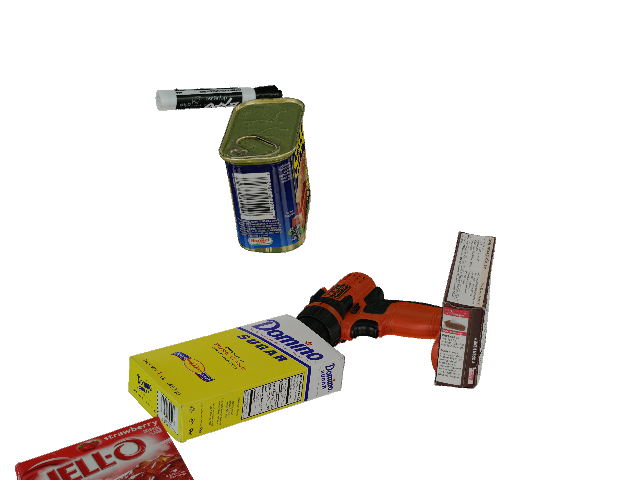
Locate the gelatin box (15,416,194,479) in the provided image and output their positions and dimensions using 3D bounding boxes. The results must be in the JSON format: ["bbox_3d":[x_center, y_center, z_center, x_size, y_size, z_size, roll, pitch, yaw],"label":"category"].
[{"bbox_3d":[-0.120,0.141,0.602,0.089,0.030,0.073,-16,28,-20],"label":"gelatin box"}]

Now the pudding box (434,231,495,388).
[{"bbox_3d":[0.126,0.059,0.924,0.039,0.090,0.113,6,33,9],"label":"pudding box"}]

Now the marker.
[{"bbox_3d":[-0.093,-0.134,1.000,0.121,0.020,0.020,-6,2,-22],"label":"marker"}]

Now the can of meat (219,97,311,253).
[{"bbox_3d":[-0.039,-0.050,0.819,0.057,0.084,0.102,-2,32,7],"label":"can of meat"}]

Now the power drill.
[{"bbox_3d":[0.067,0.095,1.112,0.188,0.057,0.184,11,28,25],"label":"power drill"}]

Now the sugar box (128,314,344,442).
[{"bbox_3d":[-0.074,0.120,0.968,0.175,0.048,0.093,-16,33,-35],"label":"sugar box"}]
